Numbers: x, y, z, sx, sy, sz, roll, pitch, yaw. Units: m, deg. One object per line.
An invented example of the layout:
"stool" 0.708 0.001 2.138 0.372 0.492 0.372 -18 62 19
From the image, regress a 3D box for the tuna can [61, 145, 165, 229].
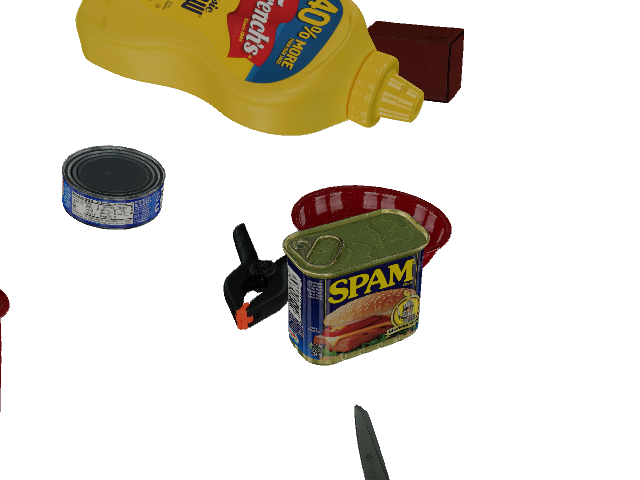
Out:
"tuna can" -0.175 -0.045 0.902 0.086 0.034 0.086 7 33 -5

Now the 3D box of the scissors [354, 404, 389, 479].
"scissors" 0.057 0.163 0.599 0.096 0.016 0.201 8 31 4

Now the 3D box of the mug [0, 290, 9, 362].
"mug" -0.243 0.077 0.634 0.093 0.081 0.117 20 24 36

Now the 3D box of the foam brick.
"foam brick" 0.075 -0.149 0.887 0.078 0.051 0.053 9 26 17

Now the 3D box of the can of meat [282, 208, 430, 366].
"can of meat" 0.025 0.034 0.769 0.102 0.084 0.057 -16 37 -23

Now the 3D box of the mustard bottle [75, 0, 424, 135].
"mustard bottle" -0.032 -0.109 0.594 0.192 0.096 0.058 24 -30 14

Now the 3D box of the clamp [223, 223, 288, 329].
"clamp" -0.056 0.039 1.257 0.120 0.039 0.171 -2 40 10

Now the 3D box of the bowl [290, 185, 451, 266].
"bowl" 0.049 0.001 1.079 0.162 0.055 0.162 4 28 -2
